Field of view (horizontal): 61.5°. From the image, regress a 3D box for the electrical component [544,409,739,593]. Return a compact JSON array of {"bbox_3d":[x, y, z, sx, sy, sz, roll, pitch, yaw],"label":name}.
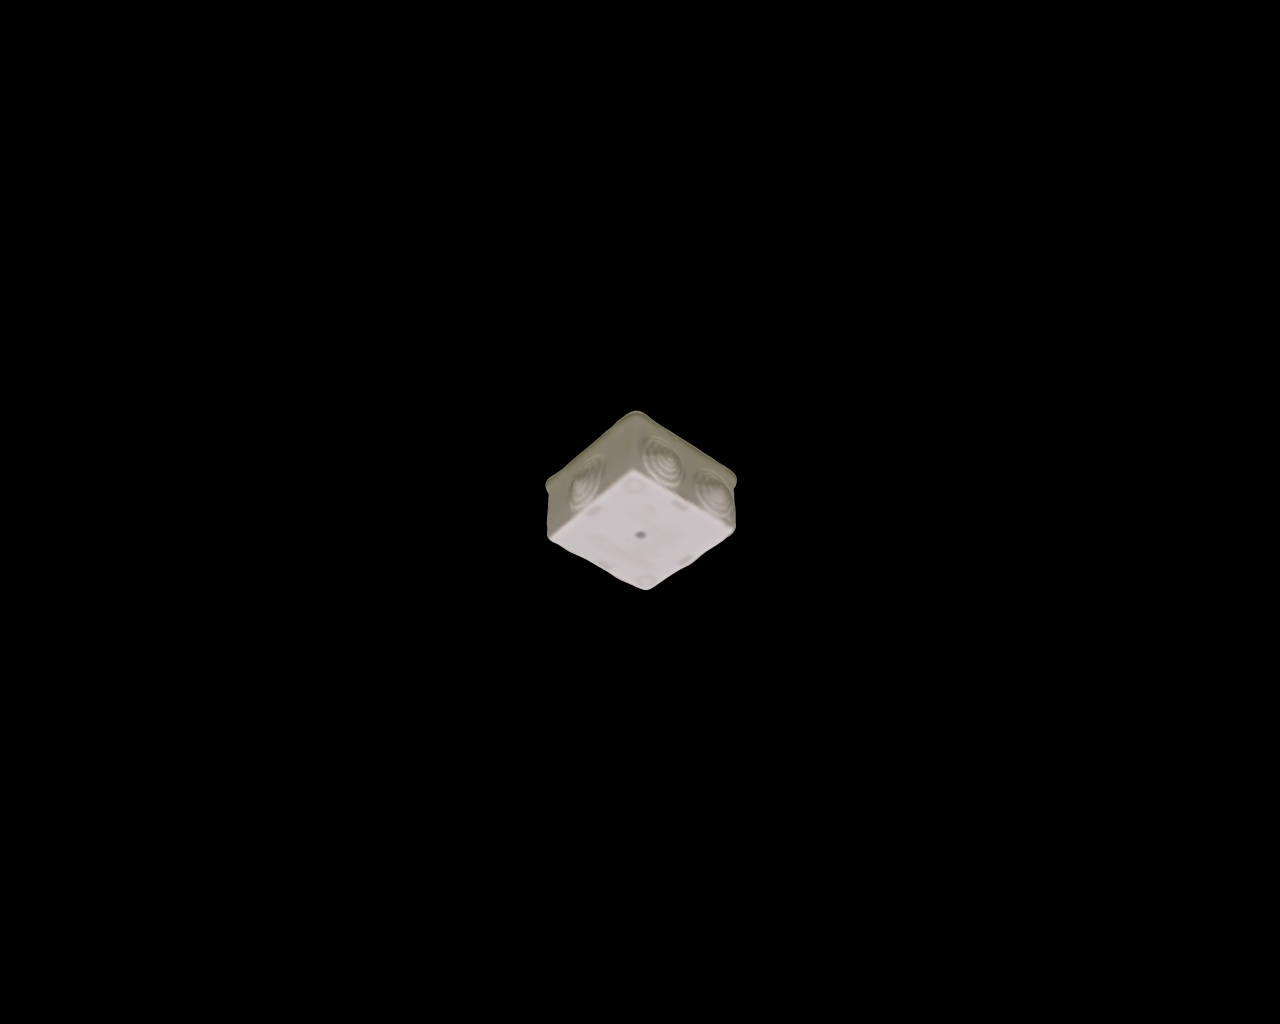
[{"bbox_3d":[0.001,-0.003,0.650,0.099,0.048,0.099,31,-50,-30],"label":"electrical component"}]
